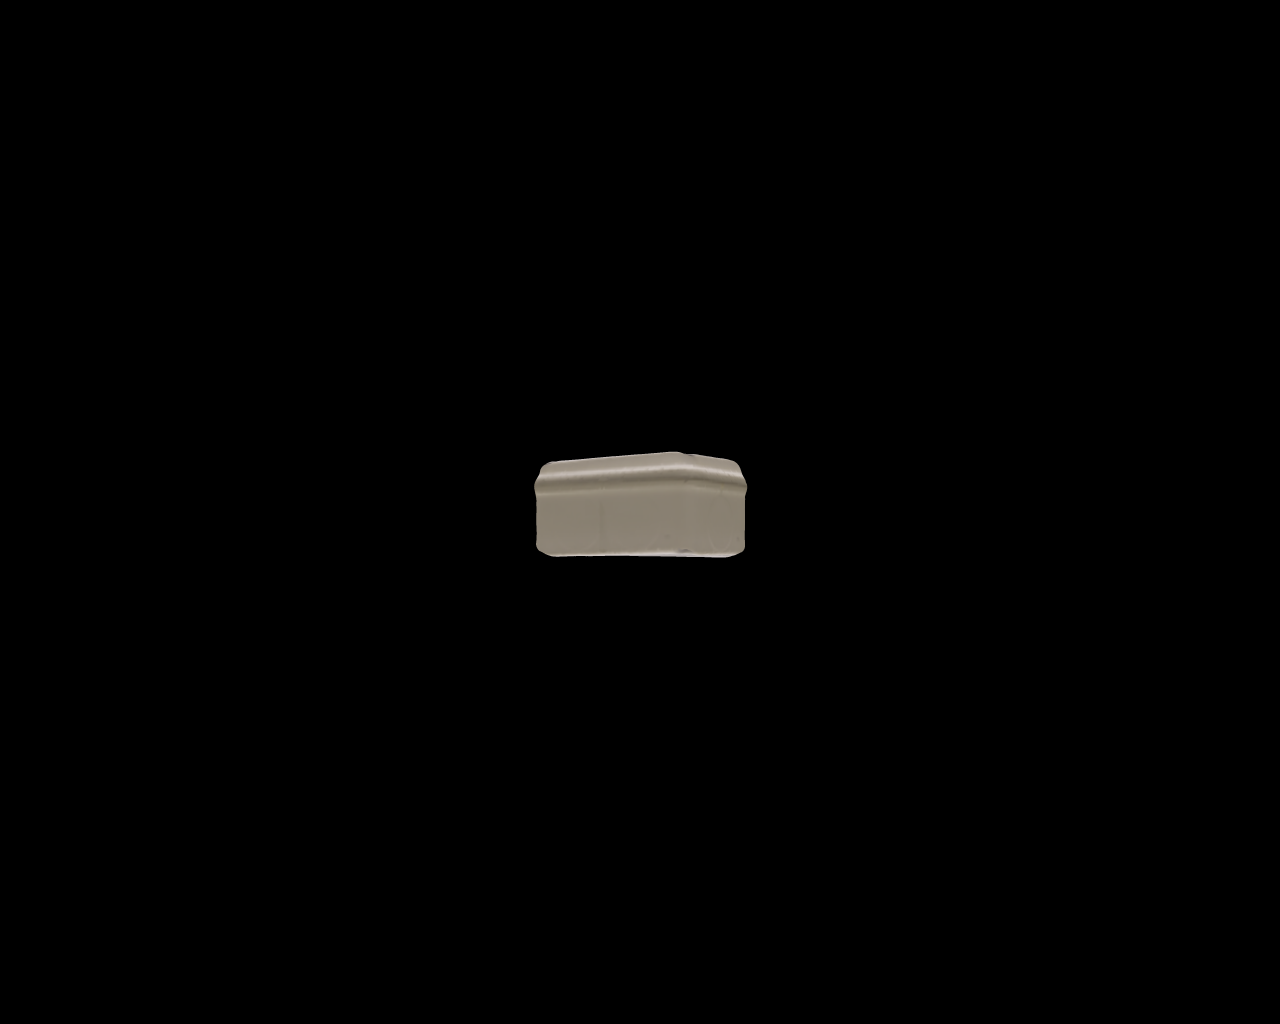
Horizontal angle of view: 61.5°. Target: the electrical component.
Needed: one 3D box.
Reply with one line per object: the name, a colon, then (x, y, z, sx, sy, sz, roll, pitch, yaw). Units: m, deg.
electrical component: (0.001, -0.003, 0.650, 0.113, 0.057, 0.078, -2, -3, 31)
